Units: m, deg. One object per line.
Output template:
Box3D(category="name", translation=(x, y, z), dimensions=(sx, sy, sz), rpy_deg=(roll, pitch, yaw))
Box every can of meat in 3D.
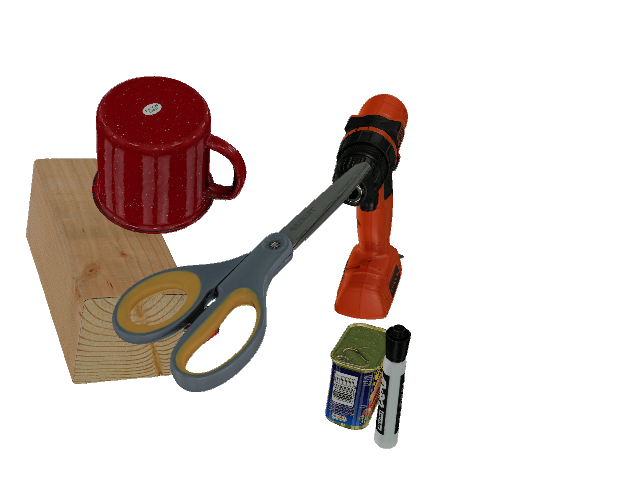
Box3D(category="can of meat", translation=(0.044, 0.157, 1.230), dimensions=(0.057, 0.084, 0.102), rpy_deg=(14, 25, 13))

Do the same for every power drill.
Box3D(category="power drill", translation=(0.045, -0.023, 0.990), dimensions=(0.057, 0.188, 0.184), rpy_deg=(8, 30, 11))

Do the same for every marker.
Box3D(category="marker", translation=(0.055, 0.113, 0.824), dimensions=(0.020, 0.121, 0.020), rpy_deg=(2, 37, -2))

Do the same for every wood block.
Box3D(category="wood block", translation=(-0.192, 0.020, 0.939), dimensions=(0.090, 0.091, 0.206), rpy_deg=(-2, 36, -27))

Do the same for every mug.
Box3D(category="mug", translation=(-0.111, -0.062, 0.781), dimensions=(0.117, 0.093, 0.081), rpy_deg=(17, -41, 7))

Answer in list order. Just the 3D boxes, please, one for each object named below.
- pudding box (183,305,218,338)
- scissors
Box3D(category="pudding box", translation=(-0.188, 0.102, 1.269), dimensions=(0.114, 0.039, 0.090), rpy_deg=(3, 13, 19))
Box3D(category="scissors", translation=(-0.047, 0.008, 0.623), dimensions=(0.096, 0.016, 0.201), rpy_deg=(11, 44, 18))
